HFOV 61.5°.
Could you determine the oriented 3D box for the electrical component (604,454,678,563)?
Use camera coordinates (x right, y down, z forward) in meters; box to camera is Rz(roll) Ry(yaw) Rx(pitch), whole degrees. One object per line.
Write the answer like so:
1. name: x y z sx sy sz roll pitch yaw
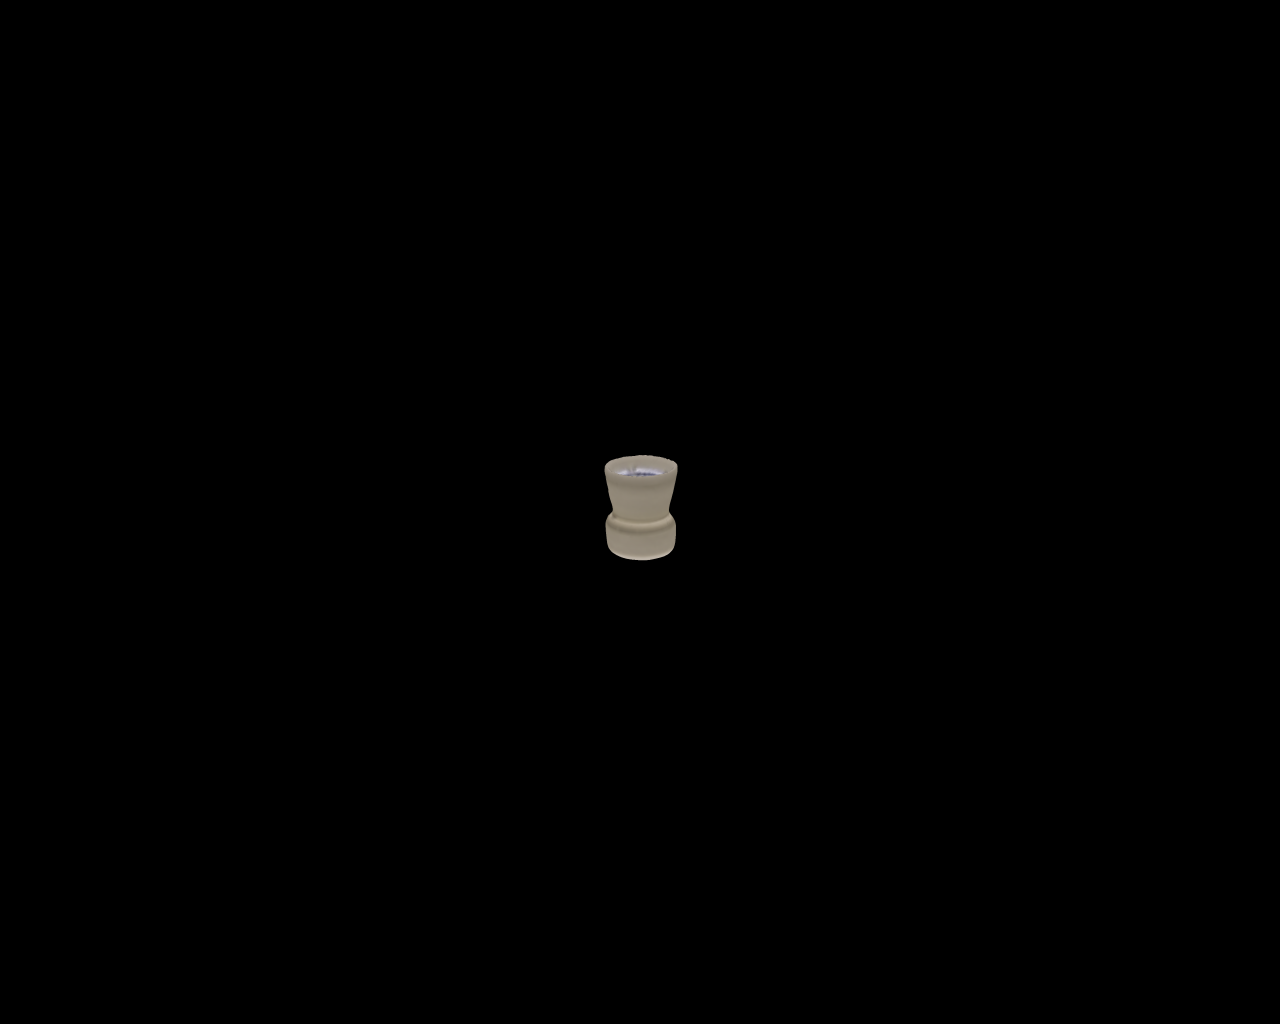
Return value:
1. electrical component: 0.001 -0.003 0.650 0.045 0.055 0.045 0 20 0
